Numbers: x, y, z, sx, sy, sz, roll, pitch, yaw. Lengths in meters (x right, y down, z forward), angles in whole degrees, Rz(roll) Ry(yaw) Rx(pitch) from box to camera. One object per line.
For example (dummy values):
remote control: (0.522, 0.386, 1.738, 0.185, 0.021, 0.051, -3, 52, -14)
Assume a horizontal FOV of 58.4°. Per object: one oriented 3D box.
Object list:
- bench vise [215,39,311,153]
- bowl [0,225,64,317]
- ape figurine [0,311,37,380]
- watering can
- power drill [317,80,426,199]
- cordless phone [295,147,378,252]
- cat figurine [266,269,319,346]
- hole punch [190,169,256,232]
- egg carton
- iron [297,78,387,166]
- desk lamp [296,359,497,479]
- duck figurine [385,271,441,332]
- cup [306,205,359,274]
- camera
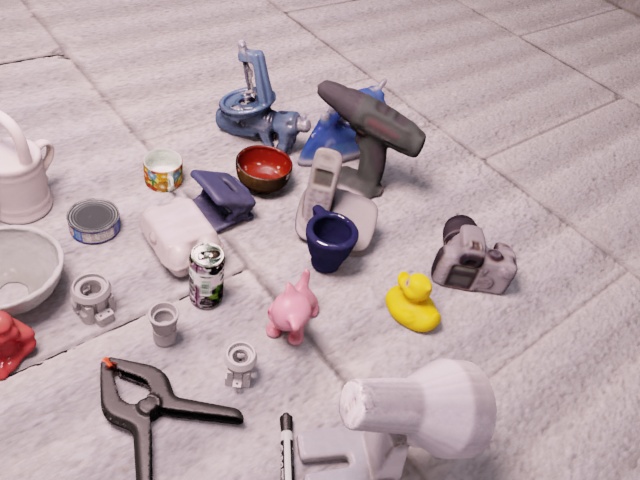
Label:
bench vise: (-0.113, -0.299, 1.192, 0.207, 0.220, 0.121, 10, 45, -3)
bowl: (-0.468, 0.058, 0.859, 0.167, 0.075, 0.167, 7, 45, -6)
ape figurine: (-0.433, 0.133, 0.781, 0.078, 0.092, 0.076, -13, 50, -24)
watering can: (-0.514, -0.122, 0.942, 0.101, 0.194, 0.173, 12, 44, -1)
power drill: (0.086, -0.192, 1.140, 0.229, 0.208, 0.076, 21, 45, 8)
cordless phone: (0.037, -0.073, 1.028, 0.147, 0.185, 0.094, 12, 44, 0)
cat figurine: (-0.040, 0.100, 0.886, 0.067, 0.118, 0.128, 19, 45, 7)
hole punch: (-0.179, -0.086, 1.057, 0.101, 0.091, 0.108, -26, 56, -32)
egg carton: (-0.240, -0.008, 0.981, 0.107, 0.069, 0.150, -23, 55, -31)
iron: (0.056, -0.261, 1.249, 0.118, 0.141, 0.259, 39, 50, 25)
desk lamp: (0.089, 0.237, 0.712, 0.203, 0.213, 0.117, -3, 46, -15)
duck figurine: (0.163, 0.096, 0.959, 0.078, 0.086, 0.104, -28, 57, -34)
cup: (0.009, 0.004, 1.009, 0.092, 0.095, 0.117, -12, 50, -24)
camera: (0.283, 0.014, 1.058, 0.143, 0.101, 0.137, 10, 45, -3)
